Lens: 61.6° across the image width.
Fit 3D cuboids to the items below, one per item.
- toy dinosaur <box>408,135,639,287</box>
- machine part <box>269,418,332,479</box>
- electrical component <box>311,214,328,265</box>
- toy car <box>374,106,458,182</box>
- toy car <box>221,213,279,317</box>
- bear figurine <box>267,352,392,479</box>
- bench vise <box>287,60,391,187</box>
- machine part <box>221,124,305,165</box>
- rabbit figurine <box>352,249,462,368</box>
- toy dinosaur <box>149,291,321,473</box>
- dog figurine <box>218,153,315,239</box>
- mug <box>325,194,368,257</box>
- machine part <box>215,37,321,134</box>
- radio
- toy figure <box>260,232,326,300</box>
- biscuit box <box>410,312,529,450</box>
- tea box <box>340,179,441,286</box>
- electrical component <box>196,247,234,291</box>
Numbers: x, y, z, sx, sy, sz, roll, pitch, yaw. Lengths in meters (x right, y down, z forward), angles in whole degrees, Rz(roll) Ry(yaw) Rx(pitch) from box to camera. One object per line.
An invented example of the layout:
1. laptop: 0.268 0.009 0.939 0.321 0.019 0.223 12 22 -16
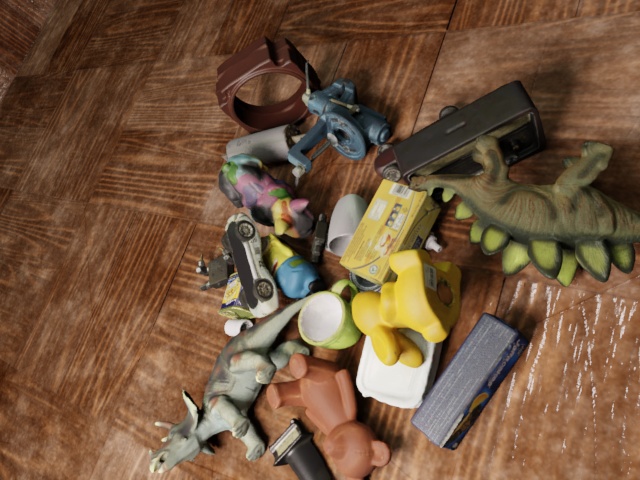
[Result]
1. toy dinosaur: 0.349 -0.035 0.769 0.472 0.105 0.198 10 84 25
2. machine part: -0.028 0.370 0.894 0.084 0.039 0.139 -46 48 -5
3. electrical component: -0.002 -0.003 1.048 0.021 0.063 0.094 11 59 -4
4. toy car: 0.193 -0.177 1.005 0.202 0.053 0.089 -29 35 19
5. toy car: -0.131 0.046 1.009 0.073 0.056 0.201 -32 73 50
6. bear figurine: 0.015 0.289 0.851 0.120 0.132 0.196 -53 42 28
7. bench vise: 0.013 -0.222 1.086 0.224 0.128 0.240 37 71 17
8. machine part: -0.126 -0.209 1.219 0.243 0.079 0.079 -6 64 31
9. rabbit figurine: 0.122 0.110 0.812 0.173 0.122 0.162 -19 67 41
10. toy dinosaur: -0.148 0.250 0.989 0.192 0.131 0.405 21 74 38
11. dog figurine: -0.101 -0.082 1.072 0.108 0.191 0.219 -49 28 -5
12. mug: 0.053 -0.026 1.017 0.109 0.081 0.107 -34 39 48
13. machine part: -0.112 -0.330 1.190 0.201 0.200 0.087 -25 58 22
14. radio: 0.252 -0.155 0.903 0.230 0.131 0.073 -26 56 21
15. toy figure: -0.062 0.057 1.045 0.180 0.089 0.082 36 90 31
16. biscuit box: 0.221 0.207 0.791 0.063 0.059 0.202 35 89 41
17. tea box: 0.120 -0.008 0.913 0.098 0.068 0.169 25 84 41
18. electrical component: -0.225 0.062 1.173 0.102 0.045 0.078 -17 58 26
